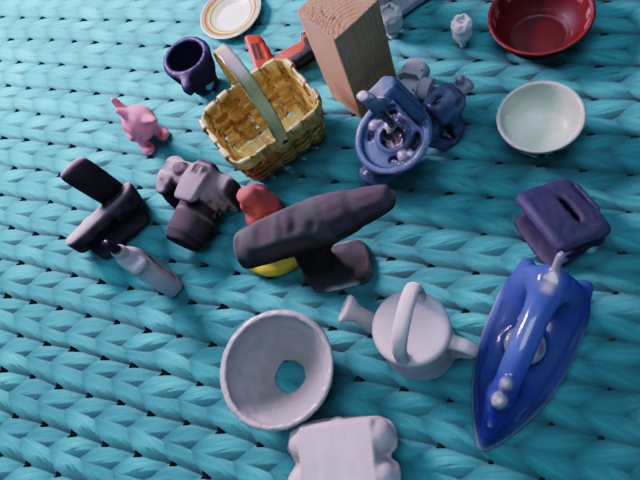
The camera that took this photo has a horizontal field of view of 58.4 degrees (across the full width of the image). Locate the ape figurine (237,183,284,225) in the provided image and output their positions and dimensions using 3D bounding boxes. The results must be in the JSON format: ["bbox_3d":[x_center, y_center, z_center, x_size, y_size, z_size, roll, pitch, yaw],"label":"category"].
[{"bbox_3d":[-0.103,-0.060,0.922,0.076,0.092,0.078,12,72,21],"label":"ape figurine"}]

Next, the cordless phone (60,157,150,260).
[{"bbox_3d":[-0.388,-0.058,0.954,0.094,0.185,0.147,40,84,27],"label":"cordless phone"}]

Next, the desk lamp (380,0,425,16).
[{"bbox_3d":[0.082,-0.471,0.971,0.203,0.214,0.117,-35,63,0],"label":"desk lamp"}]

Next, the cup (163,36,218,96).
[{"bbox_3d":[-0.228,-0.301,1.058,0.091,0.095,0.117,-12,65,12],"label":"cup"}]

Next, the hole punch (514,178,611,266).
[{"bbox_3d":[0.330,-0.032,0.783,0.101,0.091,0.108,-31,63,2],"label":"hole punch"}]

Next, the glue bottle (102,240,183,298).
[{"bbox_3d":[-0.281,0.037,0.889,0.078,0.173,0.037,37,82,26],"label":"glue bottle"}]

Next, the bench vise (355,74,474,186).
[{"bbox_3d":[0.124,-0.190,0.837,0.121,0.220,0.207,32,80,26],"label":"bench vise"}]

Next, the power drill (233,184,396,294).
[{"bbox_3d":[0.007,0.003,0.798,0.229,0.209,0.075,-15,65,10],"label":"power drill"}]

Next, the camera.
[{"bbox_3d":[-0.217,-0.061,0.952,0.142,0.101,0.137,18,74,22],"label":"camera"}]

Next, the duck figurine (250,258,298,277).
[{"bbox_3d":[-0.083,0.010,0.891,0.104,0.086,0.077,-7,66,14],"label":"duck figurine"}]

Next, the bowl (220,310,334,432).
[{"bbox_3d":[-0.052,0.187,0.814,0.167,0.075,0.167,-6,67,14],"label":"bowl"}]

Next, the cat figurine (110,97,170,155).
[{"bbox_3d":[-0.335,-0.219,1.043,0.067,0.118,0.127,-46,63,-5],"label":"cat figurine"}]

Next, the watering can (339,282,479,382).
[{"bbox_3d":[0.110,0.115,0.729,0.172,0.194,0.101,-8,66,14],"label":"watering can"}]

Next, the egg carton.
[{"bbox_3d":[0.030,0.287,0.751,0.150,0.069,0.107,-10,66,12],"label":"egg carton"}]

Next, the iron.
[{"bbox_3d":[0.251,0.137,0.708,0.118,0.142,0.258,22,76,23],"label":"iron"}]
